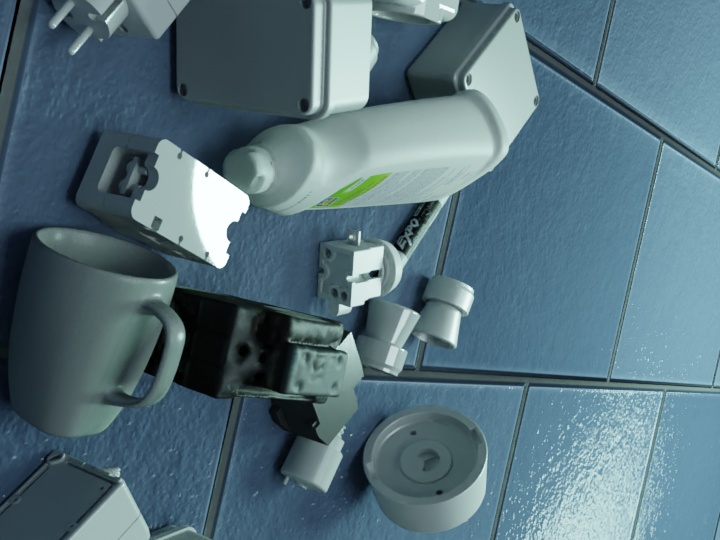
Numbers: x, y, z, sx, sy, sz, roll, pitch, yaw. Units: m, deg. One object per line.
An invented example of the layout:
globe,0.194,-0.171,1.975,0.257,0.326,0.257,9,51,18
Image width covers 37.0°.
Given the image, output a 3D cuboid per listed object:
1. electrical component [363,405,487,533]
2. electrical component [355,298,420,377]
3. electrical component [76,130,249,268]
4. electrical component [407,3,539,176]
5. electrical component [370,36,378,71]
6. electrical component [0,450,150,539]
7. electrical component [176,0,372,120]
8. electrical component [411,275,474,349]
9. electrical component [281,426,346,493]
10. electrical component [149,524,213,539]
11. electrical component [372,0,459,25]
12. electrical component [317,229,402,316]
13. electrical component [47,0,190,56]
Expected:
electrical component,0.060,0.179,0.945,0.108,0.108,0.060,-49,144,-35
electrical component,0.021,0.056,0.897,0.045,0.045,0.055,30,76,-55
electrical component,-0.120,-0.042,0.648,0.089,0.056,0.050,35,72,-54
electrical component,0.100,-0.157,0.930,0.108,0.056,0.108,-53,140,-31
electrical component,-0.017,-0.146,0.774,0.055,0.045,0.045,-60,143,-24
electrical component,-0.172,0.157,0.635,0.096,0.062,0.061,-47,136,-36
electrical component,-0.055,-0.137,0.660,0.057,0.113,0.078,-21,118,-54
electrical component,0.075,0.038,0.969,0.045,0.045,0.055,40,67,-53
electrical component,-0.032,0.139,0.852,0.040,0.040,0.078,49,61,-51
electrical component,-0.141,0.222,0.707,0.113,0.057,0.078,-9,108,-54
electrical component,0.036,-0.221,0.816,0.095,0.054,0.059,0,100,-56
electrical component,0.000,0.000,0.848,0.055,0.048,0.066,-11,110,-46
electrical component,-0.142,-0.152,0.588,0.076,0.047,0.065,-58,142,-24
